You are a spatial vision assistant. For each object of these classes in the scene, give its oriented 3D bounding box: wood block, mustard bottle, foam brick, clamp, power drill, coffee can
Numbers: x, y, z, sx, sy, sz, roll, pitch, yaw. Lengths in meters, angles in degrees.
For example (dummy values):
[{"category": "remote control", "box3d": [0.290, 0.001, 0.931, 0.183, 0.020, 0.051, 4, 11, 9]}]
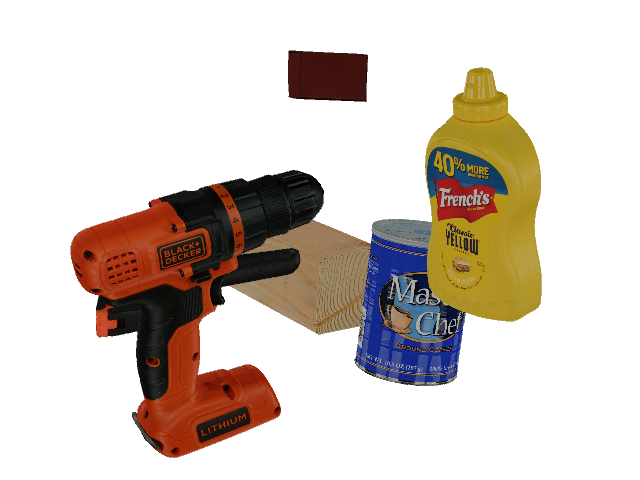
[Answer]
[{"category": "wood block", "box3d": [-0.027, 0.030, 1.251, 0.090, 0.090, 0.206, -8, 20, -36]}, {"category": "mustard bottle", "box3d": [0.124, -0.038, 0.821, 0.058, 0.192, 0.096, -23, 30, -35]}, {"category": "foam brick", "box3d": [0.007, -0.178, 1.155, 0.078, 0.051, 0.053, 0, 11, -14]}, {"category": "clamp", "box3d": [-0.143, 0.026, 1.000, 0.165, 0.036, 0.209, 25, 36, 30]}, {"category": "power drill", "box3d": [-0.075, 0.050, 0.762, 0.184, 0.188, 0.057, -17, 29, -23]}, {"category": "coffee can", "box3d": [0.092, 0.058, 1.040, 0.103, 0.140, 0.103, 7, 12, -2]}]
